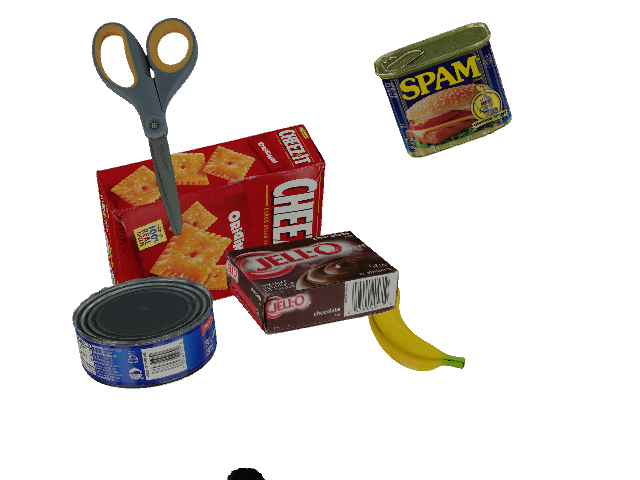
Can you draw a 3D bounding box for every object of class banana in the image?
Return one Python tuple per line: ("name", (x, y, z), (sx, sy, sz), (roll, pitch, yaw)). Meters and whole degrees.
("banana", (0.091, 0.100, 1.218), (0.069, 0.037, 0.198), (6, 23, -24))

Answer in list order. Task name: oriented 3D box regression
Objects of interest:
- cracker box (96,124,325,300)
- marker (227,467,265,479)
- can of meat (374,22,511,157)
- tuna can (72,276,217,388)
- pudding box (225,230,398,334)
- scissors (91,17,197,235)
("cracker box", (-0.106, -0.014, 1.071), (0.213, 0.164, 0.072), (-14, 49, -16))
("marker", (-0.046, 0.128, 0.418), (0.020, 0.020, 0.121), (0, 24, 17))
("can of meat", (0.108, -0.129, 0.924), (0.102, 0.084, 0.057), (-18, 26, 9))
("tuna can", (-0.107, 0.056, 0.658), (0.086, 0.034, 0.086), (-4, 24, 2))
("pudding box", (-0.008, 0.031, 0.837), (0.113, 0.039, 0.090), (-8, 25, -22))
("scissors", (-0.120, -0.105, 0.871), (0.096, 0.202, 0.016), (-28, -20, -10))
